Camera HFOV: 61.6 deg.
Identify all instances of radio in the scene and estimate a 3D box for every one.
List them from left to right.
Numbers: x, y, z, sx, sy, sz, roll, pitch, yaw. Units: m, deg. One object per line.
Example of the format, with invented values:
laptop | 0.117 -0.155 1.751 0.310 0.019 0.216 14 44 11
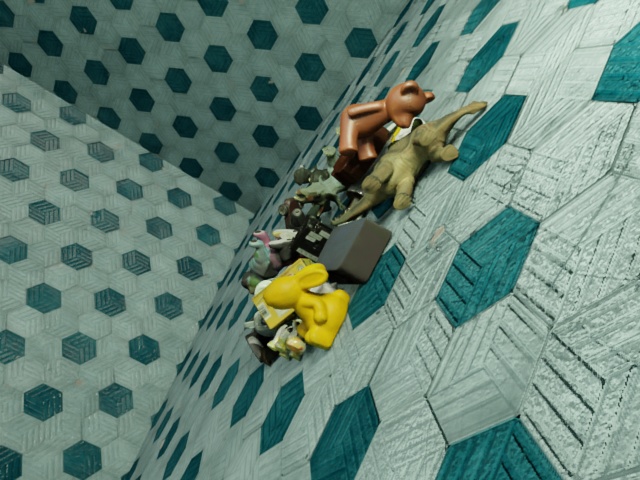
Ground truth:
radio | 0.066 0.030 1.218 0.131 0.073 0.229 -62 11 -12

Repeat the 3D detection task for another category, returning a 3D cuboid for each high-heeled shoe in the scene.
high-heeled shoe | -0.143 0.256 1.566 0.145 0.086 0.249 -31 30 -3

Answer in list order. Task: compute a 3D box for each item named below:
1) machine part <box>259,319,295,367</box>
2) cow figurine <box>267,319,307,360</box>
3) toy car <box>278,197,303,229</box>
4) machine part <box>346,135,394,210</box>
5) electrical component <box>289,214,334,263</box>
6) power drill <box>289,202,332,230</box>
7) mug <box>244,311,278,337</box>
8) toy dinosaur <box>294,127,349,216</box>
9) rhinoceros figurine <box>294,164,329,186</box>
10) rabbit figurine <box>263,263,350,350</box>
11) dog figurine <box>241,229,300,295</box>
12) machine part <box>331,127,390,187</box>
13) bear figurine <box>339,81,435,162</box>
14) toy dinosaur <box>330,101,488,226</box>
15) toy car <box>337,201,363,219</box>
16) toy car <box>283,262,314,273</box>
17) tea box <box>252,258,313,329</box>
machine part | -0.108 0.270 1.409 0.139 0.039 0.084 -51 22 25
cow figurine | -0.057 0.225 1.253 0.098 0.068 0.167 -57 12 -22
toy car | -0.093 -0.044 1.797 0.053 0.201 0.089 10 26 36
machine part | 0.138 -0.169 1.367 0.243 0.079 0.079 -58 12 -16
electrical component | -0.003 -0.004 1.464 0.134 0.115 0.058 -47 21 40
power drill | -0.031 -0.077 1.711 0.231 0.086 0.207 93 -162 -53
mug | -0.154 0.222 1.463 0.107 0.110 0.081 62 -156 -76
toy dinosaur | 0.090 -0.231 1.625 0.405 0.131 0.192 -50 -26 -31
rhinoceros figurine | 0.010 -0.204 1.719 0.112 0.190 0.073 -127 40 -49
rabbit figurine | -0.031 0.128 1.128 0.162 0.173 0.122 -62 8 7
dog figurine | -0.140 0.082 1.586 0.108 0.192 0.219 -94 3 -63
machine part | 0.096 -0.214 1.327 0.179 0.056 0.179 -51 15 18
bear figurine | 0.143 -0.253 1.146 0.196 0.120 0.132 -8 82 34
toy dinosaur | 0.168 -0.147 1.171 0.471 0.105 0.198 -39 12 29
toy car | 0.101 -0.102 1.429 0.202 0.056 0.073 -63 9 -24
toy car | -0.059 0.118 1.419 0.109 0.103 0.162 -42 17 56
tea box | -0.072 0.132 1.324 0.169 0.098 0.068 -38 -17 14
